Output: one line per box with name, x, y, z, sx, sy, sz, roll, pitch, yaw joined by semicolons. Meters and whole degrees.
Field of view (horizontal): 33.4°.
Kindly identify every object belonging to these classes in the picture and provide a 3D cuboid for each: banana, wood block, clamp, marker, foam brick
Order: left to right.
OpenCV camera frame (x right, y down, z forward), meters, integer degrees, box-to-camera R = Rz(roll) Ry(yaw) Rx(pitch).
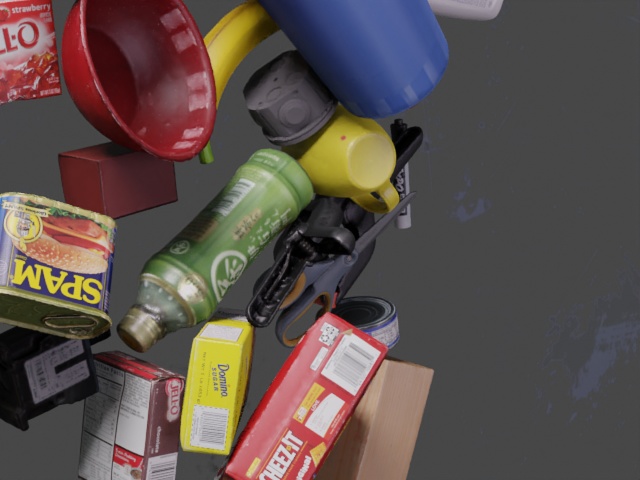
foam brick;-0.161;-0.050;0.858;0.078;0.053;0.051;-20;114;-44
banana;-0.074;-0.163;0.942;0.197;0.037;0.069;-59;141;-21
clamp;-0.006;0.001;0.958;0.039;0.120;0.171;48;27;-19
clamp;0.018;-0.038;1.078;0.164;0.036;0.210;18;89;-40
wood block;0.037;0.221;1.126;0.090;0.090;0.206;17;87;-49
marker;0.088;-0.072;1.163;0.020;0.020;0.121;-22;115;-44

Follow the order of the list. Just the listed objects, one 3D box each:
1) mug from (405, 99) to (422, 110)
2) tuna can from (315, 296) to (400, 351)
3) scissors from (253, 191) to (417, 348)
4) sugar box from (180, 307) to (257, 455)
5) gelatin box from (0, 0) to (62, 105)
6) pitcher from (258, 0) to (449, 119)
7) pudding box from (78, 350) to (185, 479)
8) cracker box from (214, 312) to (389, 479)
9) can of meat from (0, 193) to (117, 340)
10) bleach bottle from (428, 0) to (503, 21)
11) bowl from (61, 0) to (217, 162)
mug;0.046;-0.177;1.040;0.117;0.082;0.093;-4;103;-49
tuna can;0.038;0.089;1.096;0.085;0.086;0.034;-26;117;-42
scissors;0.009;0.014;1.049;0.096;0.016;0.202;33;91;-31
sugar box;-0.083;0.116;0.920;0.176;0.048;0.093;-56;155;-84
gelatin box;-0.233;-0.135;0.770;0.089;0.030;0.073;-20;115;-45
pitcher;0.013;-0.223;0.878;0.149;0.145;0.242;-46;132;-7
pudding box;-0.158;0.156;0.886;0.039;0.090;0.113;1;99;-47
cracker box;-0.028;0.170;0.964;0.164;0.072;0.214;-57;179;-22
can of meat;-0.203;0.019;0.792;0.101;0.058;0.084;18;59;-31
bleach bottle;0.107;-0.282;1.075;0.250;0.068;0.102;-6;106;-55
bowl;-0.148;-0.132;0.824;0.162;0.055;0.162;36;47;-51
